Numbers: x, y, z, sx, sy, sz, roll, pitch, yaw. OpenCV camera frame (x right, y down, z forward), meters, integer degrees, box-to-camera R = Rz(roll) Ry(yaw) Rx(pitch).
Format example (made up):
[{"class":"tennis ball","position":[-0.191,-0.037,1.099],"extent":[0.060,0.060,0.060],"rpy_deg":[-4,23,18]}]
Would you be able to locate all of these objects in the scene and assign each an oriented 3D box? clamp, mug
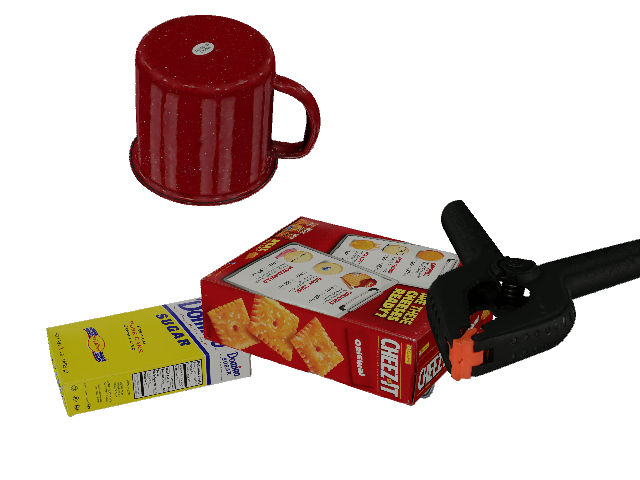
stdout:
[{"class":"clamp","position":[0.121,0.027,0.712],"extent":[0.165,0.036,0.209],"rpy_deg":[15,30,31]},{"class":"mug","position":[-0.058,-0.079,0.640],"extent":[0.117,0.081,0.093],"rpy_deg":[11,44,5]}]

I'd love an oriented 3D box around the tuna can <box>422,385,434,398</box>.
[{"class":"tuna can","position":[0.104,0.139,1.229],"extent":[0.034,0.086,0.086],"rpy_deg":[-5,-2,26]}]

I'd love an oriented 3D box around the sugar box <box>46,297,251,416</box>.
[{"class":"sugar box","position":[-0.162,0.105,1.008],"extent":[0.176,0.048,0.093],"rpy_deg":[-13,36,-16]}]

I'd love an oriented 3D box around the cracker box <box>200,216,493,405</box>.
[{"class":"cracker box","position":[0.026,0.056,0.950],"extent":[0.214,0.072,0.163],"rpy_deg":[15,29,29]}]
